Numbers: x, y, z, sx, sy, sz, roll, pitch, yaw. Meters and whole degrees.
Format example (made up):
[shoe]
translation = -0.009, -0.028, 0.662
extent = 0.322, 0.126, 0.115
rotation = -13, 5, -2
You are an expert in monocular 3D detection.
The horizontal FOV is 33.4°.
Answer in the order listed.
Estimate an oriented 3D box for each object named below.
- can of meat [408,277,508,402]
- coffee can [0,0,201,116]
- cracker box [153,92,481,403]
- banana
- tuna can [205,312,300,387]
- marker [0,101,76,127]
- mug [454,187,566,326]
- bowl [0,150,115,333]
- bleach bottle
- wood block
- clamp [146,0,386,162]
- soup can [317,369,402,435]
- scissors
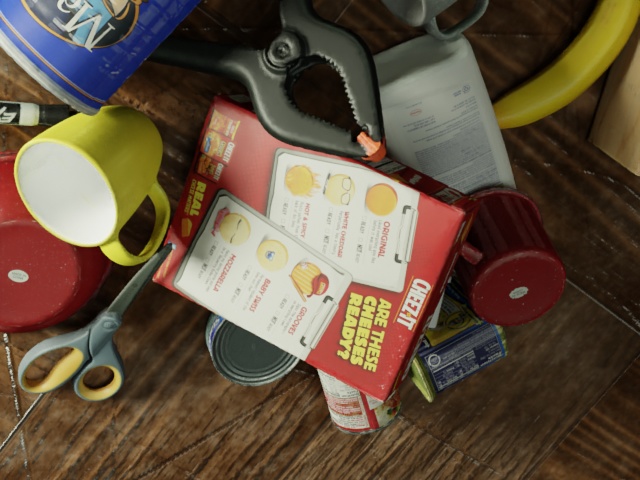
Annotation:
[can of meat]
translation = 0.109, 0.085, 0.958
extent = 0.084, 0.102, 0.057
rotation = -28, 121, -7
[coffee can]
translation = -0.148, -0.171, 0.740
extent = 0.140, 0.103, 0.102
rotation = -45, 121, 6
[cracker box]
translation = -0.005, 0.001, 0.829
extent = 0.214, 0.072, 0.164
rotation = 26, 110, 15
[banana]
translation = 0.218, -0.166, 0.908
extent = 0.069, 0.037, 0.198
rotation = 33, 100, 1
[tuna can]
translation = -0.057, 0.084, 0.940
extent = 0.086, 0.034, 0.086
rotation = -8, 118, -15
[marker]
translation = -0.243, -0.096, 0.795
extent = 0.121, 0.020, 0.020
rotation = 2, 115, -19
[mug]
translation = 0.143, 0.011, 0.875
extent = 0.117, 0.081, 0.093
rotation = 31, 115, -29
[bowl]
translation = -0.235, 0.015, 0.833
extent = 0.162, 0.055, 0.162
rotation = -7, 118, -15
[bleach bottle]
translation = 0.113, -0.050, 0.914
extent = 0.102, 0.068, 0.250
rotation = -22, 125, 3
[wood block]
translation = 0.316, -0.163, 0.909
extent = 0.090, 0.090, 0.206
rotation = 3, 115, -20
[clamp]
translation = -0.020, -0.143, 0.773
extent = 0.210, 0.036, 0.164
rotation = 41, 95, 14
[soup can]
translation = 0.031, 0.116, 0.966
extent = 0.068, 0.068, 0.102
rotation = -21, 120, -8
[scissors]
translation = -0.164, 0.077, 0.880
extent = 0.202, 0.016, 0.096
rotation = -34, 133, 21
